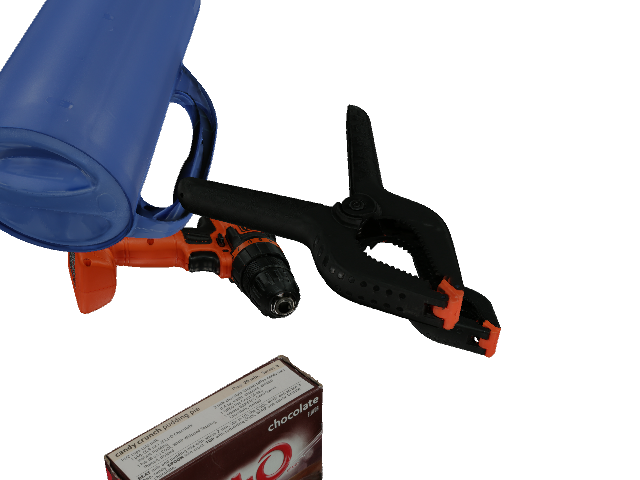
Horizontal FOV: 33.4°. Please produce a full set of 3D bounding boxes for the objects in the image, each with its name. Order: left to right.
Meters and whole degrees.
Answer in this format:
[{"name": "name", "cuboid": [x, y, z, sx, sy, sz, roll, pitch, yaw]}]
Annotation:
[{"name": "pitcher", "cuboid": [-0.162, -0.116, 0.808, 0.145, 0.242, 0.149, -5, -41, 24]}, {"name": "power drill", "cuboid": [-0.124, 0.022, 0.948, 0.187, 0.057, 0.185, -3, 24, -20]}, {"name": "pudding box", "cuboid": [-0.050, 0.122, 0.544, 0.113, 0.090, 0.039, -29, 46, -33]}, {"name": "clamp", "cuboid": [0.012, -0.010, 0.722, 0.164, 0.036, 0.210, -22, 49, -23]}, {"name": "clamp", "cuboid": [0.107, 0.050, 0.998, 0.172, 0.039, 0.120, 31, 43, 33]}]
